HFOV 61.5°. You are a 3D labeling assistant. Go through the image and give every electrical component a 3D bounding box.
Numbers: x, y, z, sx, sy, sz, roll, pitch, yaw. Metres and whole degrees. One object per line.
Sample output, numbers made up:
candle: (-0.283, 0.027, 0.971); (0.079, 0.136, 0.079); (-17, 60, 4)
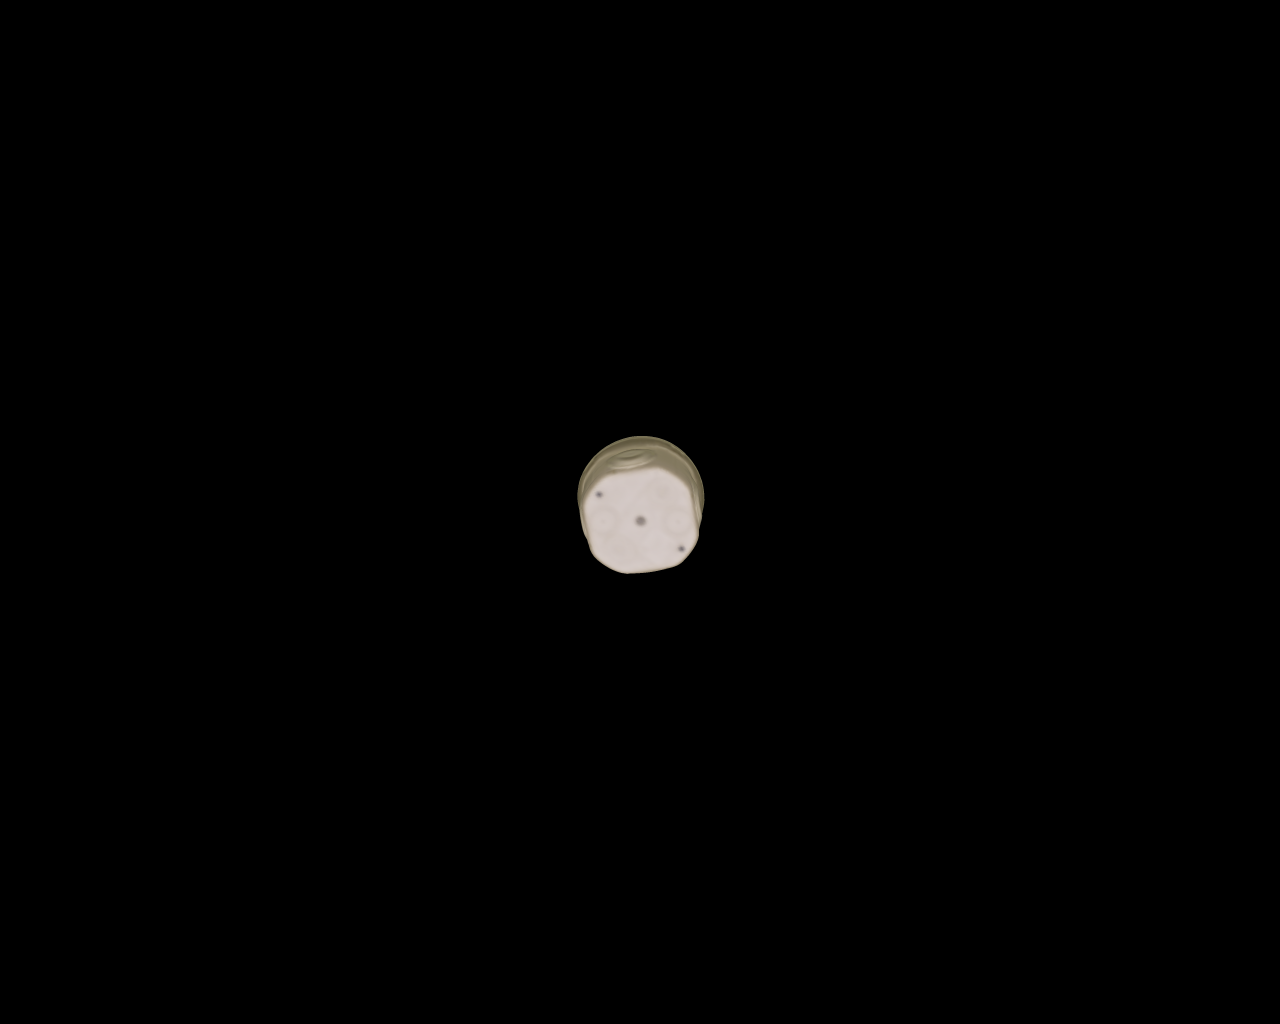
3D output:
electrical component: (0.001, -0.003, 0.650); (0.080, 0.080, 0.051); (0, 20, 0)
